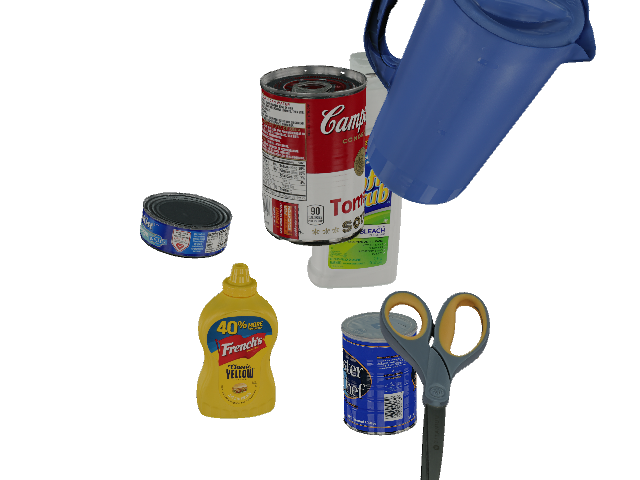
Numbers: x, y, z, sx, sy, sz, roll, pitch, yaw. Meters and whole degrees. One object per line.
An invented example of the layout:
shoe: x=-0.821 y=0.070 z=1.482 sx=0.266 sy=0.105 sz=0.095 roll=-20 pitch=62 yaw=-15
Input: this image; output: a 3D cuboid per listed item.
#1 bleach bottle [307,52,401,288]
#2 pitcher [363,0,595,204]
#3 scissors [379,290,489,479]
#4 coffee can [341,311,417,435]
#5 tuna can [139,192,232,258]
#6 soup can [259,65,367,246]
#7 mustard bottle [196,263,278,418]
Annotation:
bleach bottle: x=0.037 y=-0.074 z=1.139 sx=0.102 sy=0.251 sz=0.068 roll=-2 pitch=25 yaw=-5
pitcher: x=0.118 y=-0.147 z=0.959 sx=0.144 sy=0.149 sz=0.243 roll=-7 pitch=-31 yaw=-24
scissors: x=0.070 y=0.105 z=0.799 sx=0.096 sy=0.016 sz=0.201 roll=20 pitch=46 yaw=13
coffee can: x=0.081 y=0.180 z=1.456 sx=0.103 sy=0.140 sz=0.103 roll=-2 pitch=16 yaw=0
tuna can: x=-0.130 y=-0.015 z=1.024 sx=0.086 sy=0.034 sz=0.086 roll=10 pitch=22 yaw=-4
soup can: x=-0.004 y=-0.055 z=0.691 sx=0.068 sy=0.102 sz=0.068 roll=0 pitch=23 yaw=0
mustard bottle: x=-0.100 y=0.119 z=1.292 sx=0.096 sy=0.192 sz=0.058 roll=-1 pitch=19 yaw=-12
